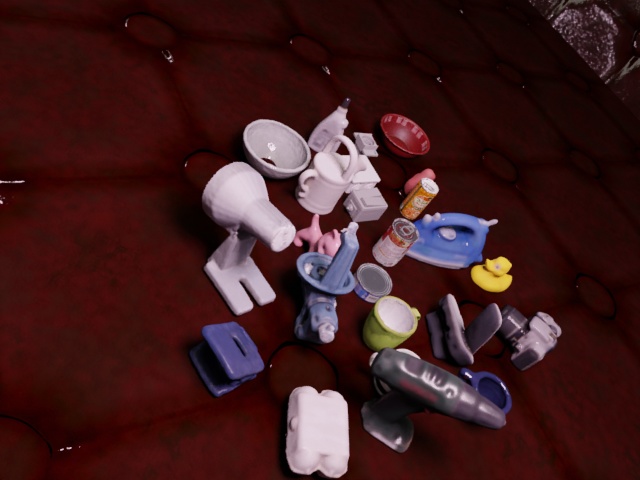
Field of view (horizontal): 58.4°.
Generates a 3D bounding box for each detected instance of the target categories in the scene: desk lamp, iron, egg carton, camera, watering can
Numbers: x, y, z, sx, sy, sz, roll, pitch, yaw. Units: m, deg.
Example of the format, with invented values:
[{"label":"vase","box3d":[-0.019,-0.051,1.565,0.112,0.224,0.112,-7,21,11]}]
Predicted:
[{"label":"desk lamp","box3d":[-0.134,-0.007,1.055,0.118,0.213,0.203,-22,67,-41]},{"label":"iron","box3d":[0.299,-0.019,1.383,0.259,0.141,0.118,7,50,-26]},{"label":"egg carton","box3d":[-0.006,0.320,0.957,0.107,0.069,0.150,16,47,-19]},{"label":"camera","box3d":[0.477,0.205,1.327,0.136,0.100,0.143,46,45,11]},{"label":"watering can","box3d":[0.030,-0.158,1.299,0.101,0.194,0.173,41,44,7]}]

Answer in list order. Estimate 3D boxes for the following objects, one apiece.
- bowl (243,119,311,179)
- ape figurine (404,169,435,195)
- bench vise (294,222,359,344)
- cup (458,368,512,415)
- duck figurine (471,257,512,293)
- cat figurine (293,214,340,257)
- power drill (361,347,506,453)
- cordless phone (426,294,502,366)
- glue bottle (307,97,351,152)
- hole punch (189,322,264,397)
[{"label":"bowl","box3d":[-0.110,-0.198,1.335,0.168,0.074,0.167,17,46,-18]},{"label":"ape figurine","box3d":[0.270,-0.149,1.513,0.076,0.092,0.078,20,45,-15]},{"label":"bench vise","box3d":[0.030,0.083,1.073,0.122,0.219,0.207,0,53,-31]},{"label":"cup","box3d":[0.304,0.312,1.134,0.117,0.095,0.092,41,44,6]},{"label":"duck figurine","box3d":[0.440,0.079,1.424,0.105,0.086,0.077,20,46,-16]},{"label":"cat figurine","box3d":[0.011,0.004,1.204,0.067,0.117,0.127,-12,60,-37]},{"label":"power drill","box3d":[0.171,0.287,0.992,0.229,0.208,0.076,34,43,-1]},{"label":"cordless phone","box3d":[0.313,0.166,1.200,0.094,0.185,0.147,9,49,-25]},{"label":"glue bottle","box3d":[0.034,-0.286,1.428,0.078,0.173,0.037,29,44,-6]},{"label":"hole punch","box3d":[-0.151,0.189,0.965,0.101,0.091,0.108,-21,66,-41]}]
